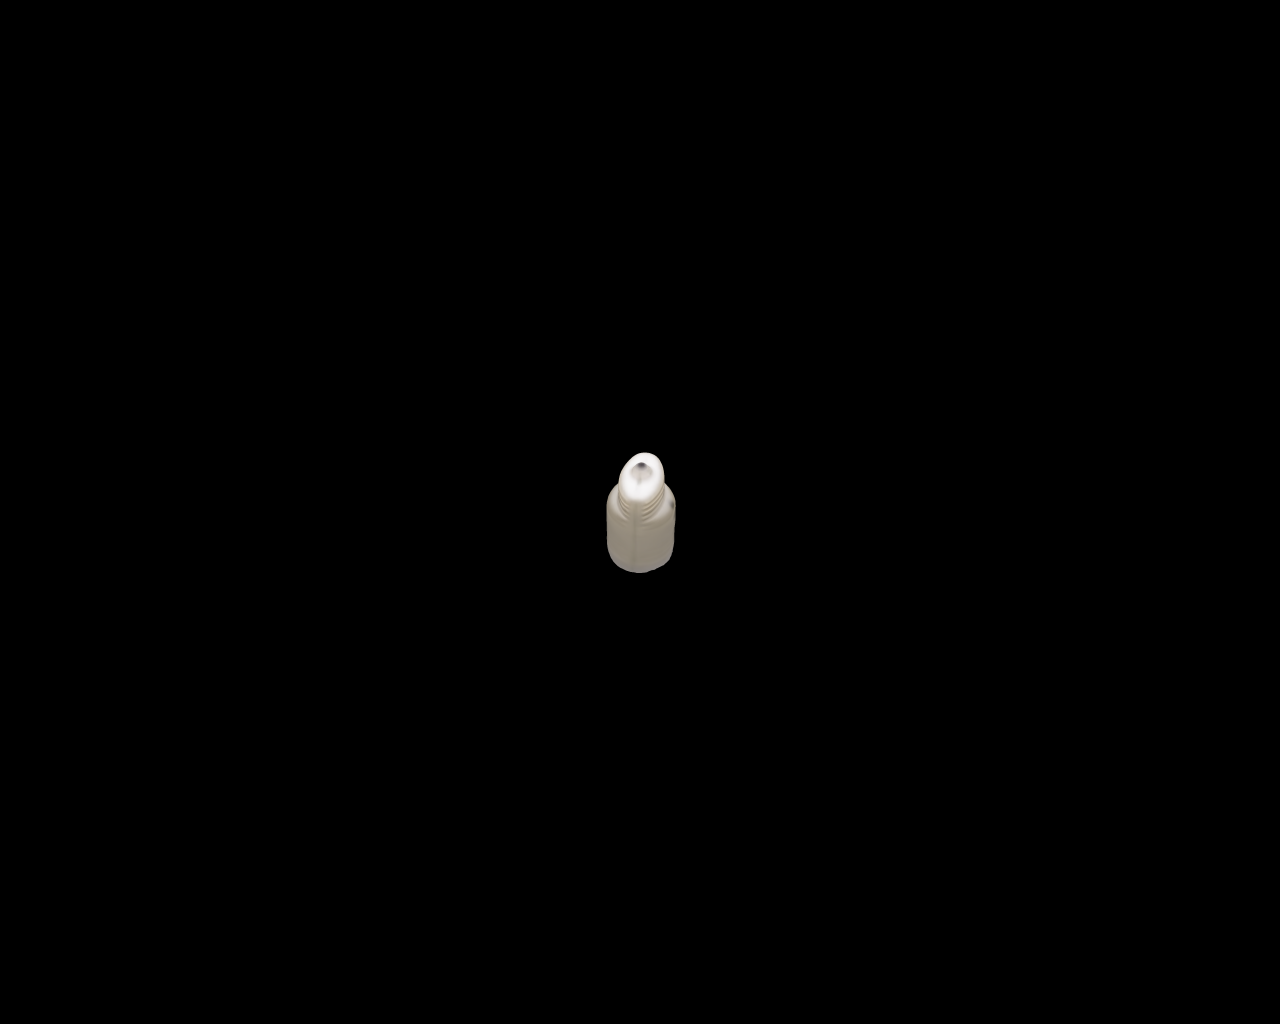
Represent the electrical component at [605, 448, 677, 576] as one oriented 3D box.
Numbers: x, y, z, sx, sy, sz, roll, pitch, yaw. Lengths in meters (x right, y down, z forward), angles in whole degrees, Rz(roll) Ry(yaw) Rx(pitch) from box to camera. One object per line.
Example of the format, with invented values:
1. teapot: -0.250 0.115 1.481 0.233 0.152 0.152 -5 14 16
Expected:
1. electrical component: 0.001 -0.003 0.650 0.043 0.043 0.080 0 -41 0
